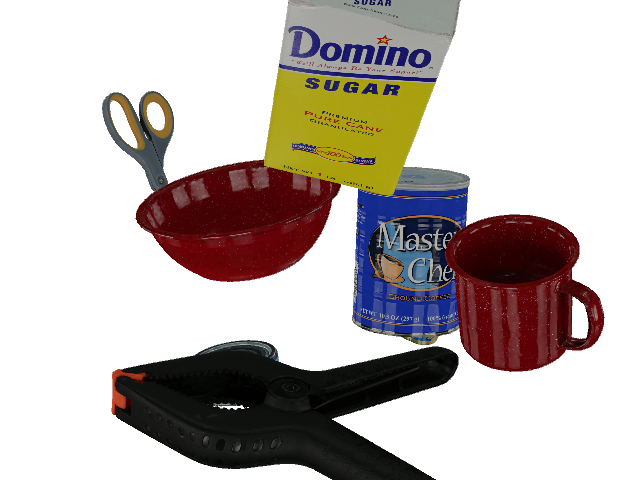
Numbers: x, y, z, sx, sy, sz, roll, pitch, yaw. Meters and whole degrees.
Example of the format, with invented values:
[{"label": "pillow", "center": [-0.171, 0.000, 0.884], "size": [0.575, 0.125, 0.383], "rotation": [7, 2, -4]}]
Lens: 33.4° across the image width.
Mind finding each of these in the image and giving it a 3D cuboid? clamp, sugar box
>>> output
[{"label": "clamp", "center": [-0.012, 0.095, 0.613], "size": [0.210, 0.036, 0.164], "rotation": [9, 24, 7]}, {"label": "sugar box", "center": [0.019, -0.095, 0.648], "size": [0.093, 0.048, 0.176], "rotation": [13, -26, -1]}]

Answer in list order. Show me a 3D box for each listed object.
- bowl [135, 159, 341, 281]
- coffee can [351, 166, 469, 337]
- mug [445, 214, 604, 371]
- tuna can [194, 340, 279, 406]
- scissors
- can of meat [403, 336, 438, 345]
[{"label": "bowl", "center": [-0.059, -0.012, 0.838], "size": [0.162, 0.055, 0.162], "rotation": [-8, 23, 3]}, {"label": "coffee can", "center": [0.082, 0.008, 0.987], "size": [0.103, 0.140, 0.103], "rotation": [2, 12, -1]}, {"label": "mug", "center": [0.148, 0.043, 0.761], "size": [0.117, 0.081, 0.093], "rotation": [19, 41, 37]}, {"label": "tuna can", "center": [-0.080, 0.124, 1.007], "size": [0.086, 0.034, 0.086], "rotation": [-7, 14, 2]}, {"label": "scissors", "center": [-0.172, -0.081, 1.189], "size": [0.016, 0.201, 0.096], "rotation": [-16, 20, 45]}, {"label": "can of meat", "center": [0.122, 0.056, 1.187], "size": [0.057, 0.084, 0.102], "rotation": [19, 32, 18]}]
